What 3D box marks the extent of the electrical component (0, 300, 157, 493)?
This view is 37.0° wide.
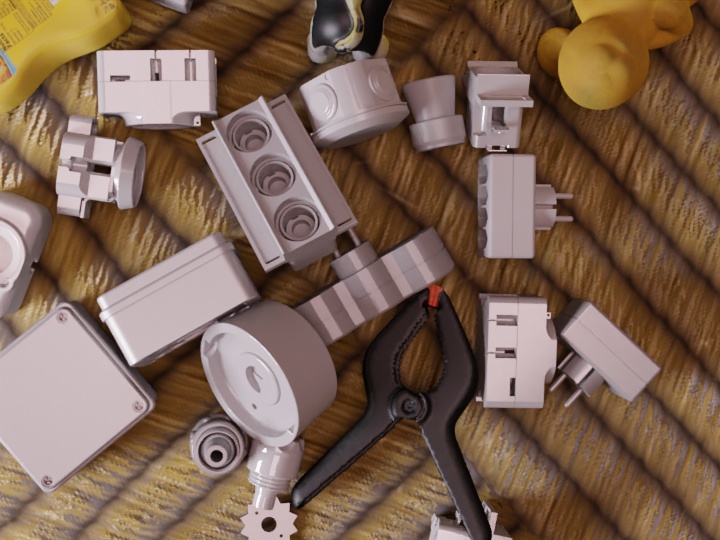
[{"bbox_3d":[-0.234,0.097,0.843,0.109,0.056,0.108,-40,95,-3],"label":"electrical component"}]

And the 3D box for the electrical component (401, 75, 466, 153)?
[{"bbox_3d":[0.060,-0.126,0.872,0.045,0.045,0.055,-12,94,-5],"label":"electrical component"}]

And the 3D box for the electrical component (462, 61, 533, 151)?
[{"bbox_3d":[0.108,-0.132,0.865,0.042,0.081,0.063,1,114,-6],"label":"electrical component"}]

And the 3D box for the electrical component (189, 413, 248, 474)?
[{"bbox_3d":[-0.113,0.142,0.854,0.048,0.062,0.048,0,92,-6],"label":"electrical component"}]

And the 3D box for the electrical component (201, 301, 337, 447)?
[{"bbox_3d":[-0.065,0.076,0.837,0.060,0.108,0.108,-33,96,-38],"label":"electrical component"}]

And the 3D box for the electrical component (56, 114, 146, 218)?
[{"bbox_3d":[-0.201,-0.078,0.841,0.057,0.058,0.078,8,91,-3],"label":"electrical component"}]

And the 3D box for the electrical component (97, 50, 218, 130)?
[{"bbox_3d":[-0.158,-0.141,0.846,0.089,0.050,0.055,-2,92,-6],"label":"electrical component"}]

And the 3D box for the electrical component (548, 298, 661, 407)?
[{"bbox_3d":[0.189,0.079,0.890,0.083,0.047,0.075,43,88,-5],"label":"electrical component"}]

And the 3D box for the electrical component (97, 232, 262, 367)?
[{"bbox_3d":[-0.139,0.023,0.838,0.113,0.078,0.057,-29,86,-4],"label":"electrical component"}]

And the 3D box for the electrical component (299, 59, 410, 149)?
[{"bbox_3d":[-0.005,-0.130,0.848,0.080,0.080,0.051,-19,88,-5],"label":"electrical component"}]

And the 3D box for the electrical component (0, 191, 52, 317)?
[{"bbox_3d":[-0.282,-0.012,0.834,0.054,0.059,0.095,21,90,-6],"label":"electrical component"}]

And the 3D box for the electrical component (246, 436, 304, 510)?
[{"bbox_3d":[-0.071,0.162,0.869,0.043,0.043,0.062,14,91,-6],"label":"electrical component"}]

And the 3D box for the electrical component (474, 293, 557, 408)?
[{"bbox_3d":[0.127,0.065,0.882,0.056,0.050,0.089,1,92,-6],"label":"electrical component"}]

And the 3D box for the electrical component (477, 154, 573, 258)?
[{"bbox_3d":[0.138,-0.051,0.881,0.076,0.047,0.083,0,92,-6],"label":"electrical component"}]

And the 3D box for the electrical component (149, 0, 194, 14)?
[{"bbox_3d":[-0.158,-0.238,0.830,0.066,0.077,0.047,19,90,-6],"label":"electrical component"}]

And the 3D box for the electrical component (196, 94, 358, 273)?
[{"bbox_3d":[-0.064,-0.064,0.837,0.079,0.063,0.121,-28,74,-4],"label":"electrical component"}]

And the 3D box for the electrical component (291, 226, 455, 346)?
[{"bbox_3d":[0.000,0.000,0.866,0.138,0.052,0.073,-30,94,-4],"label":"electrical component"}]

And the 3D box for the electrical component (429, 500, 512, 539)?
[{"bbox_3d":[0.087,0.232,0.888,0.064,0.042,0.081,12,90,-2],"label":"electrical component"}]
